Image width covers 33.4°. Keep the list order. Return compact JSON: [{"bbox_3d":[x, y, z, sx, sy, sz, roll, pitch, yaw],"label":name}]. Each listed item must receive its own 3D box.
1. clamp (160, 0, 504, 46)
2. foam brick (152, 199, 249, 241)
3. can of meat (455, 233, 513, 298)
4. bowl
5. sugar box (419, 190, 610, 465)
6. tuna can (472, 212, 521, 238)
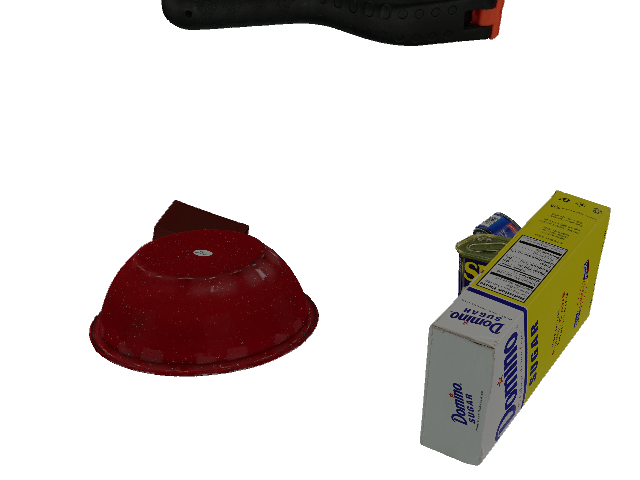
[{"bbox_3d":[0.006,-0.128,0.553,0.172,0.039,0.120,14,43,17],"label":"clamp"},{"bbox_3d":[-0.114,0.006,0.999,0.078,0.051,0.053,20,35,8],"label":"foam brick"},{"bbox_3d":[0.176,0.047,0.992,0.102,0.084,0.057,14,25,36],"label":"can of meat"},{"bbox_3d":[-0.082,0.033,0.745,0.162,0.055,0.162,-2,21,0],"label":"bowl"},{"bbox_3d":[0.123,0.050,0.656,0.048,0.093,0.176,19,38,25],"label":"sugar box"},{"bbox_3d":[0.220,0.011,1.272,0.033,0.086,0.086,-34,8,-13],"label":"tuna can"}]
